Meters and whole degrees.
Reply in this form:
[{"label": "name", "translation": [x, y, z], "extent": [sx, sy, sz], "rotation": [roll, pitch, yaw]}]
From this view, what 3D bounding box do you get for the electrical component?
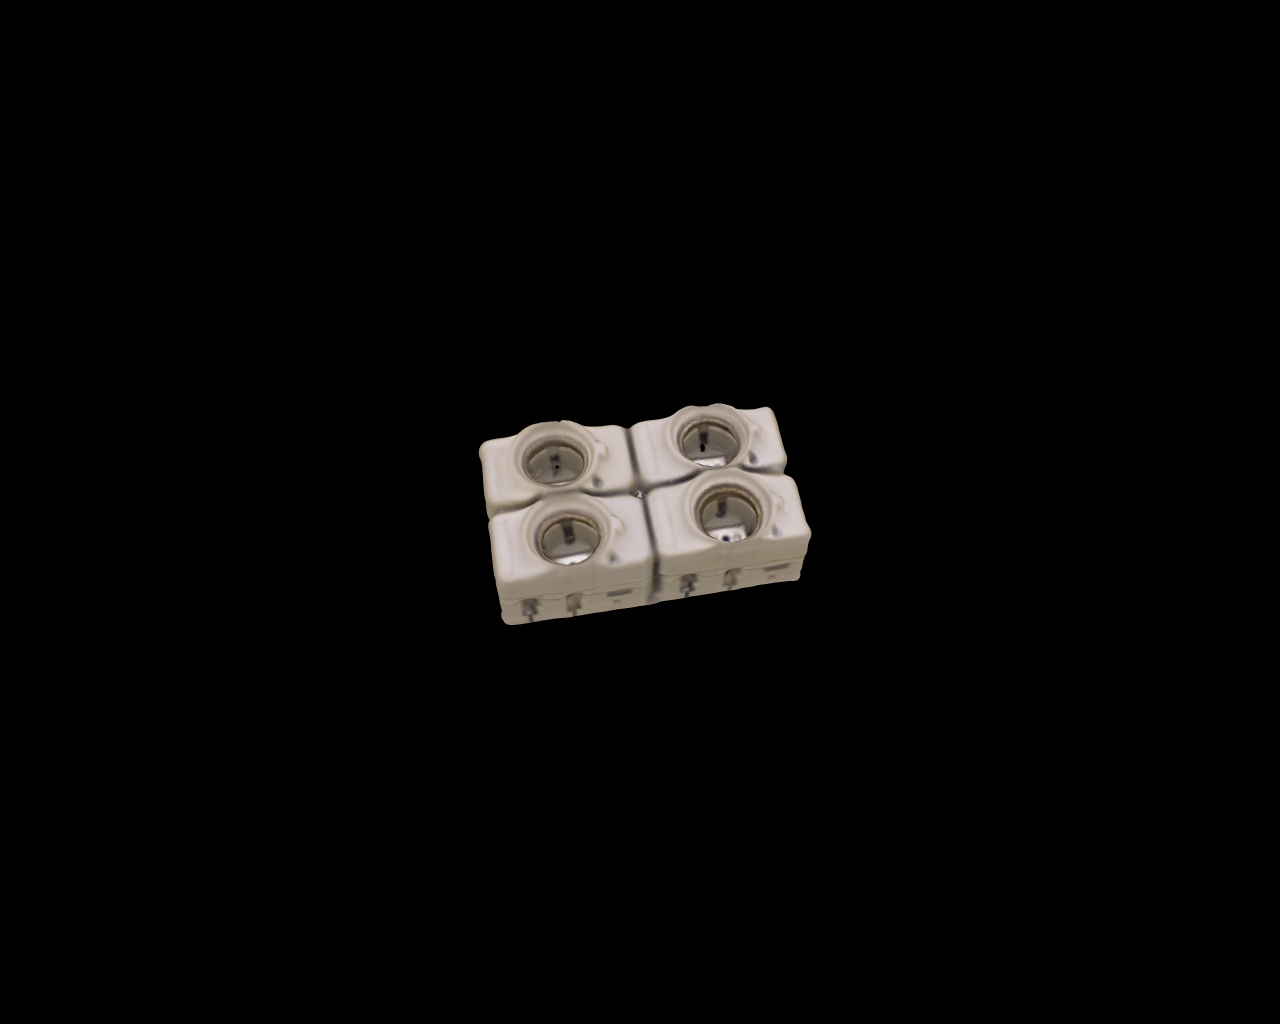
[{"label": "electrical component", "translation": [0.001, -0.003, 0.650], "extent": [0.186, 0.105, 0.060], "rotation": [-8, -33, -5]}]
